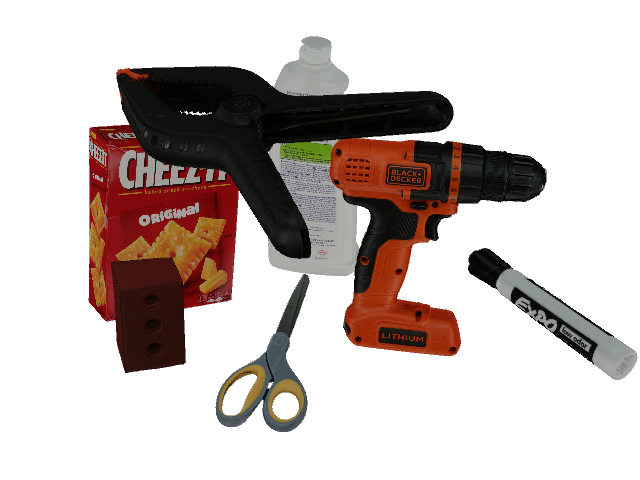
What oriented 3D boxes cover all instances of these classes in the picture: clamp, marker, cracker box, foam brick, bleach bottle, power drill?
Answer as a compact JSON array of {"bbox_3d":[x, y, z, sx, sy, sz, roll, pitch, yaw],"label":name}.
[{"bbox_3d":[-0.035,-0.071,0.651,0.210,0.036,0.164,26,46,33],"label":"clamp"},{"bbox_3d":[0.127,0.038,0.603,0.020,0.020,0.121,0,28,-40],"label":"marker"},{"bbox_3d":[-0.180,-0.024,1.232,0.163,0.214,0.072,-7,24,-30],"label":"cracker box"},{"bbox_3d":[-0.142,0.060,0.879,0.053,0.078,0.051,-7,25,-16],"label":"foam brick"},{"bbox_3d":[-0.003,-0.086,1.104,0.102,0.251,0.068,6,31,3],"label":"bleach bottle"},{"bbox_3d":[0.095,0.004,0.932,0.184,0.188,0.057,6,17,5],"label":"power drill"}]

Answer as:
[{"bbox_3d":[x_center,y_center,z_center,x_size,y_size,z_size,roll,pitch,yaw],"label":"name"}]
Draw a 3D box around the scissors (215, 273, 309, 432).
[{"bbox_3d":[-0.028,0.116,1.067,0.096,0.016,0.201,24,51,21],"label":"scissors"}]
